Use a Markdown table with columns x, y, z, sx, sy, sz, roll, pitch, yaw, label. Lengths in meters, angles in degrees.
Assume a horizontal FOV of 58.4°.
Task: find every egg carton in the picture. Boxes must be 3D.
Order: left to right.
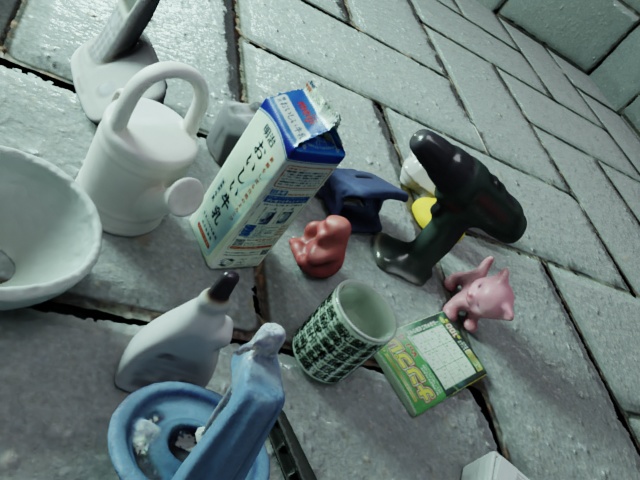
| x | y | z | sx | sy | sz | roll | pitch | yaw | label |
| --- | --- | --- | --- | --- | --- | --- | --- | --- | --- |
| 0.219 | -0.108 | 1.058 | 0.150 | 0.069 | 0.107 | 38 | 36 | -4 | egg carton |

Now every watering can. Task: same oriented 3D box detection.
| x | y | z | sx | sy | sz | roll | pitch | yaw | label |
| --- | --- | --- | --- | --- | --- | --- | --- | --- | --- |
| -0.172 | -0.095 | 0.587 | 0.173 | 0.193 | 0.101 | 45 | 36 | 6 | watering can |

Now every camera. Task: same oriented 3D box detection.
| x | y | z | sx | sy | sz | roll | pitch | yaw | label |
| --- | --- | --- | --- | --- | --- | --- | --- | --- | --- |
| -0.061 | -0.127 | 0.800 | 0.144 | 0.100 | 0.136 | -6 | 56 | -45 | camera |

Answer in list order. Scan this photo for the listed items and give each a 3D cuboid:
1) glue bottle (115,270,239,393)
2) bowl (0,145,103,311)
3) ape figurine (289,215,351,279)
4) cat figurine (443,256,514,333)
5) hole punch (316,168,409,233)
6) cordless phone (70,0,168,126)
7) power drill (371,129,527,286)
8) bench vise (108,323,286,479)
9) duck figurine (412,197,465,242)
| x | y | z | sx | sy | sz | roll | pitch | yaw | label |
| --- | --- | --- | --- | --- | --- | --- | --- | --- | --- |
| -0.109 | 0.080 | 0.480 | 0.078 | 0.173 | 0.037 | 24 | 39 | -21 | glue bottle |
| -0.281 | 0.000 | 0.492 | 0.168 | 0.074 | 0.167 | 24 | 39 | -21 | bowl |
| 0.007 | 0.003 | 0.733 | 0.076 | 0.092 | 0.078 | 39 | 36 | -2 | ape figurine |
| 0.243 | 0.076 | 0.847 | 0.067 | 0.117 | 0.128 | 31 | 37 | -13 | cat figurine |
| 0.061 | -0.073 | 0.861 | 0.109 | 0.091 | 0.101 | 0 | 52 | -42 | hole punch |
| -0.226 | -0.234 | 0.692 | 0.094 | 0.184 | 0.147 | -1 | 53 | -43 | cordless phone |
| 0.169 | -0.033 | 0.818 | 0.230 | 0.208 | 0.075 | 23 | 39 | -22 | power drill |
| -0.070 | 0.168 | 0.383 | 0.122 | 0.219 | 0.207 | 6 | 48 | -38 | bench vise |
| 0.219 | -0.050 | 0.984 | 0.078 | 0.086 | 0.104 | -14 | 62 | -48 | duck figurine |
